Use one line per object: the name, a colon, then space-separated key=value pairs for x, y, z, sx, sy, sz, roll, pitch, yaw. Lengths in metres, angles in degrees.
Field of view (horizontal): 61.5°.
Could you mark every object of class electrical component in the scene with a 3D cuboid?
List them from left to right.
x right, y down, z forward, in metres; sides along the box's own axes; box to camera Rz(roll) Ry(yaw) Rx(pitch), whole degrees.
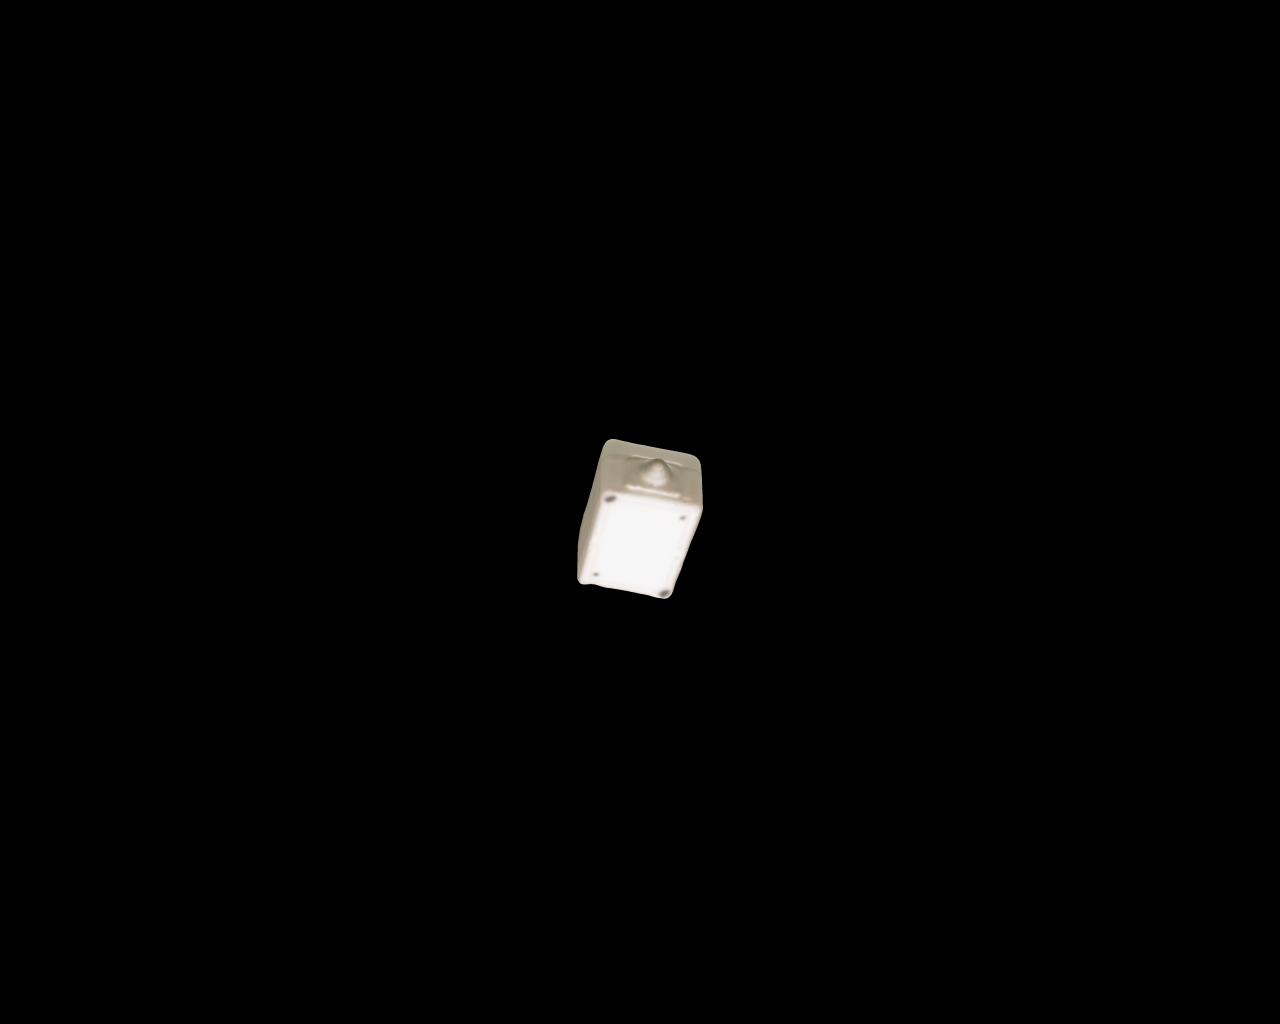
electrical component: x=0.001 y=-0.003 z=0.650 sx=0.062 sy=0.096 sz=0.061 roll=11 pitch=40 yaw=-9
